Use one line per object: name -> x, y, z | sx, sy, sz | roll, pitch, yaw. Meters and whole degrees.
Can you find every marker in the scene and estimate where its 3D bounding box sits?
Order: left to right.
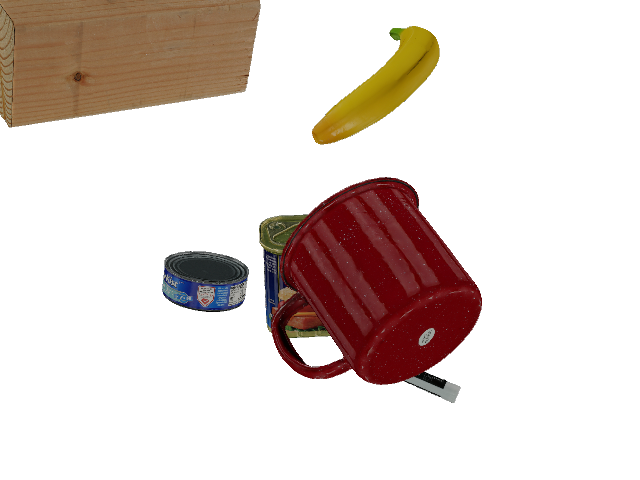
marker -> 0.087, 0.137, 1.114 | 0.121, 0.020, 0.020 | 23, 5, 11

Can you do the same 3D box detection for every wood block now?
wood block -> -0.162, -0.164, 0.853 | 0.205, 0.091, 0.090 | -14, 45, -32

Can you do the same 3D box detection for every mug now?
mug -> 0.026, 0.033, 0.597 | 0.117, 0.081, 0.093 | -34, -32, -1

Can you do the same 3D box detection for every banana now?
banana -> 0.061, -0.143, 0.947 | 0.070, 0.037, 0.197 | -17, 25, 39

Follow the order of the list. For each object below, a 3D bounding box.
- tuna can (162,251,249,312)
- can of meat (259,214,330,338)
tuna can -> -0.116, 0.041, 1.077 | 0.086, 0.034, 0.086 | 8, 18, -3
can of meat -> 0.003, 0.028, 0.853 | 0.102, 0.084, 0.057 | -2, 29, -3
